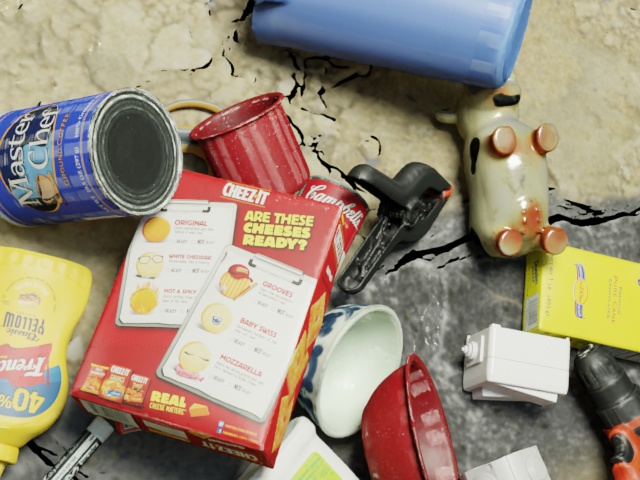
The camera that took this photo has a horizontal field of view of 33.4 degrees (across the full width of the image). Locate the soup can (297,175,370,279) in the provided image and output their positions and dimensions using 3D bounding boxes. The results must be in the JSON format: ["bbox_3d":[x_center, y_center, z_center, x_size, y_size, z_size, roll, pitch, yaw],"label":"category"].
[{"bbox_3d":[-0.006,0.001,0.974,0.068,0.069,0.102,30,69,-6],"label":"soup can"}]

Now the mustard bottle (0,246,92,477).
[{"bbox_3d":[-0.253,0.106,0.877,0.096,0.058,0.191,15,71,-17],"label":"mustard bottle"}]

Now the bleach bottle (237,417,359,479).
[{"bbox_3d":[0.040,0.272,0.909,0.251,0.068,0.102,44,70,-2],"label":"bleach bottle"}]

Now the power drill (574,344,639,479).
[{"bbox_3d":[0.266,0.204,0.955,0.184,0.057,0.187,55,40,-2],"label":"power drill"}]

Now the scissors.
[{"bbox_3d":[-0.177,-0.083,0.978,0.201,0.016,0.096,-11,77,-19],"label":"scissors"}]

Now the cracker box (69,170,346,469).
[{"bbox_3d":[-0.085,0.060,0.878,0.164,0.072,0.213,13,66,12],"label":"cracker box"}]

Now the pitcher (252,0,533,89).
[{"bbox_3d":[0.070,-0.224,0.994,0.243,0.145,0.149,17,69,13],"label":"pitcher"}]

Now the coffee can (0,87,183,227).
[{"bbox_3d":[-0.199,-0.066,0.882,0.102,0.141,0.103,8,81,-54],"label":"coffee can"}]

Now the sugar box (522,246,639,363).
[{"bbox_3d":[0.288,0.066,1.050,0.176,0.048,0.093,11,71,-11],"label":"sugar box"}]

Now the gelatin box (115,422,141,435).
[{"bbox_3d":[-0.137,0.123,0.920,0.089,0.030,0.073,-10,77,-16],"label":"gelatin box"}]

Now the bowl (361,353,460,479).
[{"bbox_3d":[0.076,0.182,0.917,0.055,0.162,0.162,-16,77,13],"label":"bowl"}]

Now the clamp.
[{"bbox_3d":[0.069,-0.018,0.987,0.039,0.120,0.171,27,22,30],"label":"clamp"}]

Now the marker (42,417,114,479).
[{"bbox_3d":[-0.217,0.197,0.880,0.020,0.020,0.121,41,67,-1],"label":"marker"}]

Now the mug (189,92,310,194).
[{"bbox_3d":[-0.058,-0.082,0.973,0.093,0.117,0.081,-18,110,16],"label":"mug"}]
